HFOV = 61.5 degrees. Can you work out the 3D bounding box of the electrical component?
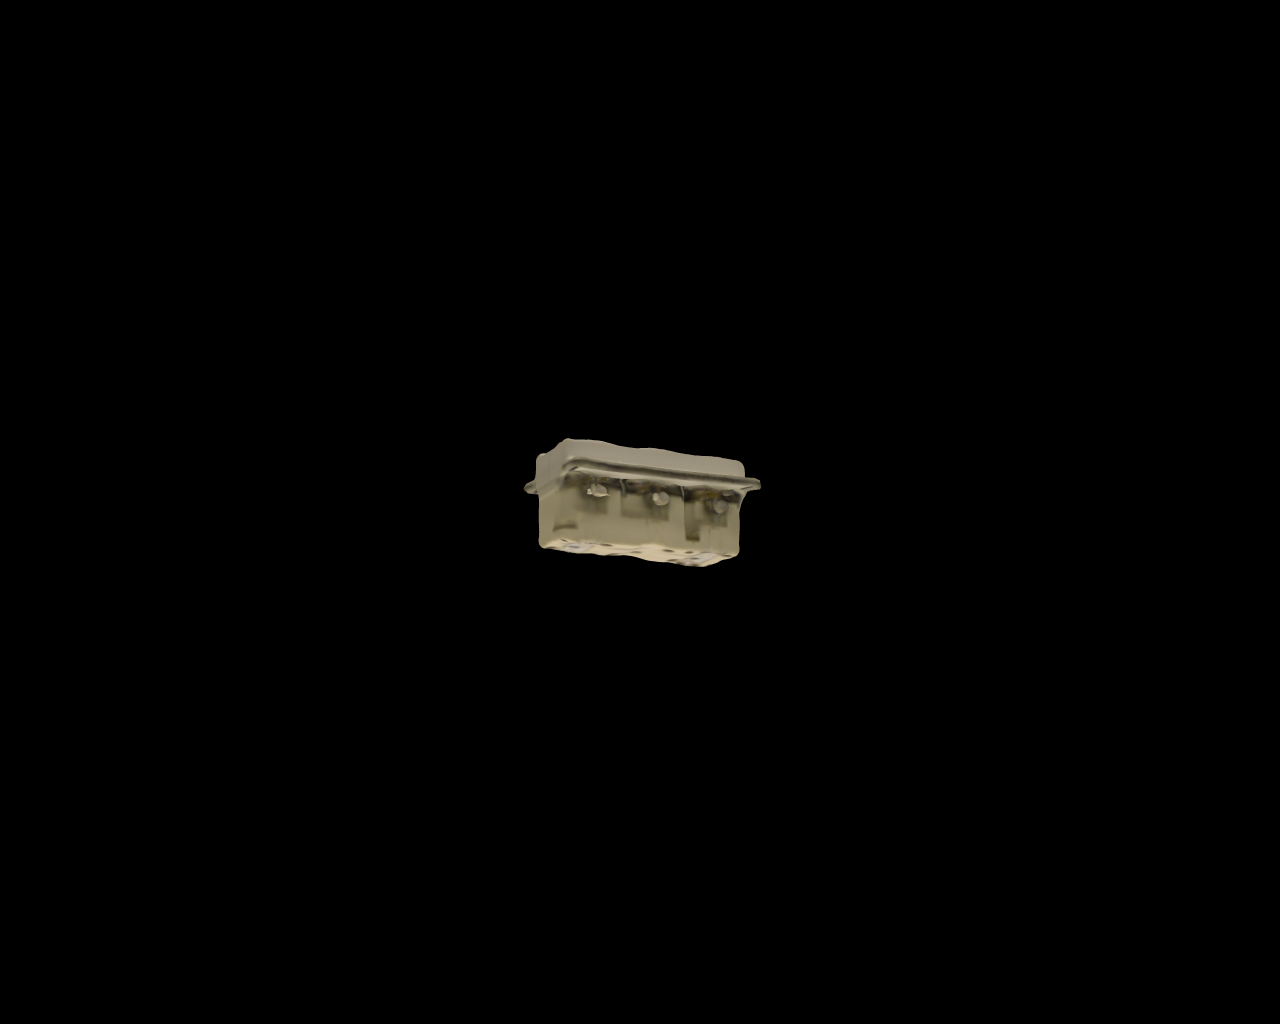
[{"bbox_3d":[0.001,-0.003,0.650,0.121,0.063,0.078,7,-15,-26],"label":"electrical component"}]
